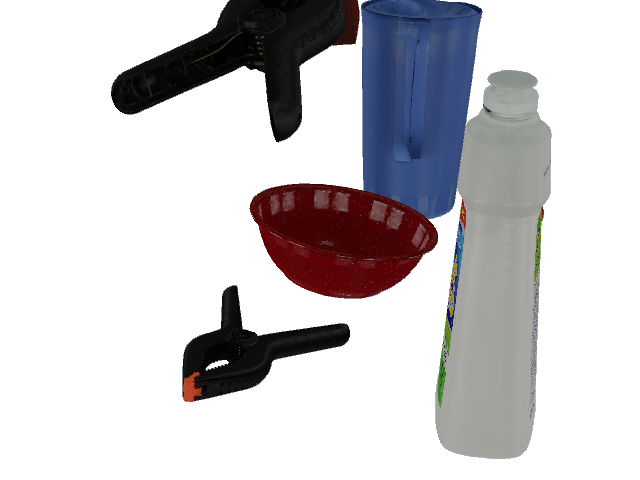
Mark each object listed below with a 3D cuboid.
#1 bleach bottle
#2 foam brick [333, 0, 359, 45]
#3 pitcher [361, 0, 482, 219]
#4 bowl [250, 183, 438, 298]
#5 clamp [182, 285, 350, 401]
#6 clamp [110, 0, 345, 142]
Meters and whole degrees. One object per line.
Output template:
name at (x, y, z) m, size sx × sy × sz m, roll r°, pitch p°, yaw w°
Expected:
bleach bottle at (0.111, 0.013, 0.672) m, size 0.068 × 0.251 × 0.102 m, roll 4°, pitch 31°, yaw 8°
foam brick at (0.005, -0.220, 0.960) m, size 0.053 × 0.051 × 0.078 m, roll -1°, pitch -43°, yaw 9°
pitcher at (0.105, -0.147, 1.207) m, size 0.149 × 0.243 × 0.145 m, roll -12°, pitch 26°, yaw -31°
bowl at (0.016, 0.005, 0.908) m, size 0.162 × 0.055 × 0.162 m, roll 8°, pitch 22°, yaw -3°
clamp at (-0.073, 0.116, 1.149) m, size 0.165 × 0.036 × 0.209 m, roll 13°, pitch 27°, yaw 19°
clamp at (-0.029, -0.115, 0.635) m, size 0.120 × 0.039 × 0.171 m, roll 24°, pitch 53°, yaw 27°
